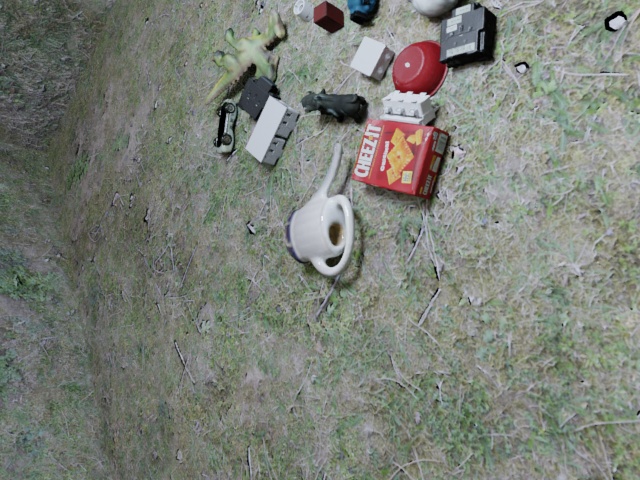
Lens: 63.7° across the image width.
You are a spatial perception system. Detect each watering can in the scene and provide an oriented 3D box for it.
[{"bbox_3d":[0.004,-0.069,1.378,0.222,0.103,0.352,-17,70,43],"label":"watering can"}]

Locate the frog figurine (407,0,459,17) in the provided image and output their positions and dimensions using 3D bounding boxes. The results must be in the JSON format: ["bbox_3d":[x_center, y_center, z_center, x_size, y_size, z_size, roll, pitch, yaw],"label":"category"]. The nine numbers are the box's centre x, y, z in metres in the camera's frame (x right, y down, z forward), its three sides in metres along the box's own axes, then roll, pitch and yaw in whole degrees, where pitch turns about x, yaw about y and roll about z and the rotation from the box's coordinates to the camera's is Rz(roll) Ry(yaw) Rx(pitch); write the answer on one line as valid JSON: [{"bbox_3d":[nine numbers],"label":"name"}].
[{"bbox_3d":[0.254,-0.603,1.209,0.138,0.159,0.122,15,95,45],"label":"frog figurine"}]

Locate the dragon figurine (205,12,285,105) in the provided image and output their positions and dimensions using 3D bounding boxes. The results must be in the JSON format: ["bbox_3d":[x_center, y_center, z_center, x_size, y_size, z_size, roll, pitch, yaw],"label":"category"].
[{"bbox_3d":[-0.243,-0.587,1.751,0.246,0.122,0.404,45,114,32],"label":"dragon figurine"}]
